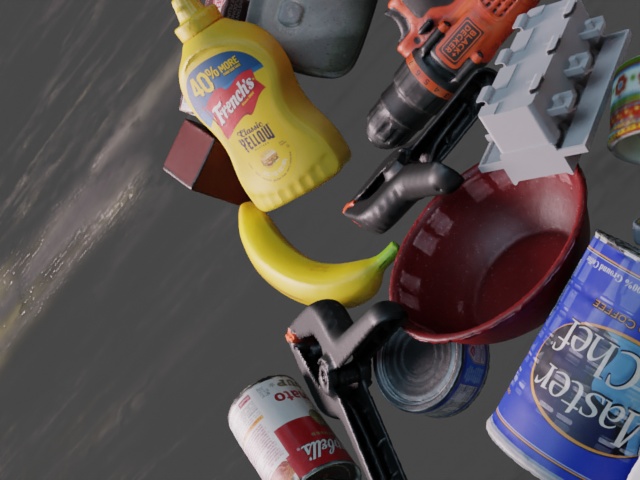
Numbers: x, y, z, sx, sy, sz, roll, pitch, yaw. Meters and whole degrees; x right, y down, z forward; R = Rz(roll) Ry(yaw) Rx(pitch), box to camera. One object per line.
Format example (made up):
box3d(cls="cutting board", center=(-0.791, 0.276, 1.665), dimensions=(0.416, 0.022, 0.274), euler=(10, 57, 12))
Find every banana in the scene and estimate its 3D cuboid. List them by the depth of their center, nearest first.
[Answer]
box3d(cls="banana", center=(-0.012, 0.018, 0.899), dimensions=(0.198, 0.037, 0.069), euler=(17, 73, 44))

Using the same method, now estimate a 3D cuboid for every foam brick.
box3d(cls="foam brick", center=(-0.091, -0.068, 0.969), dimensions=(0.053, 0.078, 0.051), euler=(35, 102, 42))

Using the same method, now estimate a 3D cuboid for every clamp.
box3d(cls="clamp", center=(0.022, 0.110, 0.796), dimensions=(0.210, 0.036, 0.164), euler=(-161, 63, -69))
box3d(cls="clamp", center=(0.069, -0.046, 0.799), dimensions=(0.172, 0.039, 0.120), euler=(-47, 8, 43))

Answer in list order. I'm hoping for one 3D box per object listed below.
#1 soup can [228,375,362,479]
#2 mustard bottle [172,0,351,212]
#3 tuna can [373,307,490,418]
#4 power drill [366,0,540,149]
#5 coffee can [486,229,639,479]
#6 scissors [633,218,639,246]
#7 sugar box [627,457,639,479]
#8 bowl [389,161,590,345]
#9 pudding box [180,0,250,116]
box3d(cls="soup can", center=(-0.022, 0.164, 0.838), dimensions=(0.068, 0.068, 0.102), euler=(-55, 47, 17))
box3d(cls="mustard bottle", center=(-0.062, -0.123, 0.892), dimensions=(0.096, 0.058, 0.191), euler=(-26, 104, 34))
box3d(cls="tuna can", center=(0.081, 0.087, 0.787), dimensions=(0.086, 0.033, 0.086), euler=(-15, 67, 40))
box3d(cls="power drill", center=(0.050, -0.185, 0.823), dimensions=(0.187, 0.057, 0.185), euler=(43, 119, 1))
box3d(cls="coffee can", center=(0.179, 0.079, 0.646), dimensions=(0.103, 0.102, 0.140), euler=(36, 103, 44))
box3d(cls="scissors", center=(0.286, -0.008, 0.619), dimensions=(0.202, 0.096, 0.016), euler=(1, 106, 15))
box3d(cls="sugar box", center=(0.233, 0.099, 0.595), dimensions=(0.048, 0.093, 0.176), euler=(39, 105, 44))
box3d(cls="bowl", center=(0.126, 0.014, 0.729), dimensions=(0.162, 0.055, 0.162), euler=(-35, 32, 26))
box3d(cls="pudding box", center=(-0.072, -0.157, 0.969), dimensions=(0.039, 0.089, 0.113), euler=(15, 89, 48))
